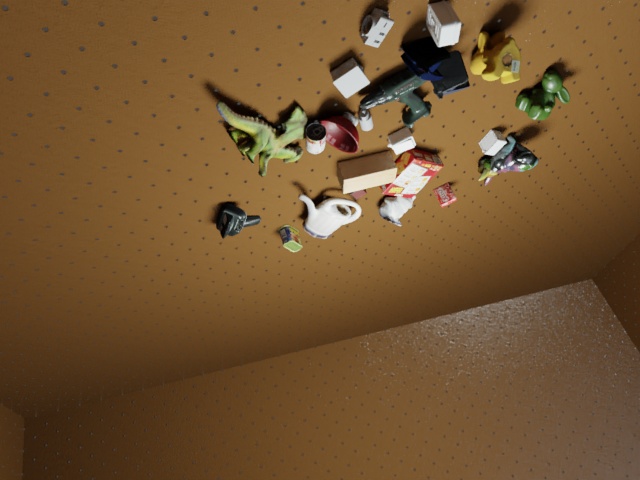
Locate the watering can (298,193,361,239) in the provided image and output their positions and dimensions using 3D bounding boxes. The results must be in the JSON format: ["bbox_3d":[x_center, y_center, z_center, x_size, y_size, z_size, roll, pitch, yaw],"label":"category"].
[{"bbox_3d":[0.006,-0.104,2.074,0.347,0.106,0.220,8,140,-38],"label":"watering can"}]

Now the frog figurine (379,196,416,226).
[{"bbox_3d":[0.329,-0.152,2.208,0.136,0.124,0.159,22,95,-35],"label":"frog figurine"}]

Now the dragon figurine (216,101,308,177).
[{"bbox_3d":[-0.155,-0.350,1.639,0.244,0.124,0.402,-35,151,-6],"label":"dragon figurine"}]
